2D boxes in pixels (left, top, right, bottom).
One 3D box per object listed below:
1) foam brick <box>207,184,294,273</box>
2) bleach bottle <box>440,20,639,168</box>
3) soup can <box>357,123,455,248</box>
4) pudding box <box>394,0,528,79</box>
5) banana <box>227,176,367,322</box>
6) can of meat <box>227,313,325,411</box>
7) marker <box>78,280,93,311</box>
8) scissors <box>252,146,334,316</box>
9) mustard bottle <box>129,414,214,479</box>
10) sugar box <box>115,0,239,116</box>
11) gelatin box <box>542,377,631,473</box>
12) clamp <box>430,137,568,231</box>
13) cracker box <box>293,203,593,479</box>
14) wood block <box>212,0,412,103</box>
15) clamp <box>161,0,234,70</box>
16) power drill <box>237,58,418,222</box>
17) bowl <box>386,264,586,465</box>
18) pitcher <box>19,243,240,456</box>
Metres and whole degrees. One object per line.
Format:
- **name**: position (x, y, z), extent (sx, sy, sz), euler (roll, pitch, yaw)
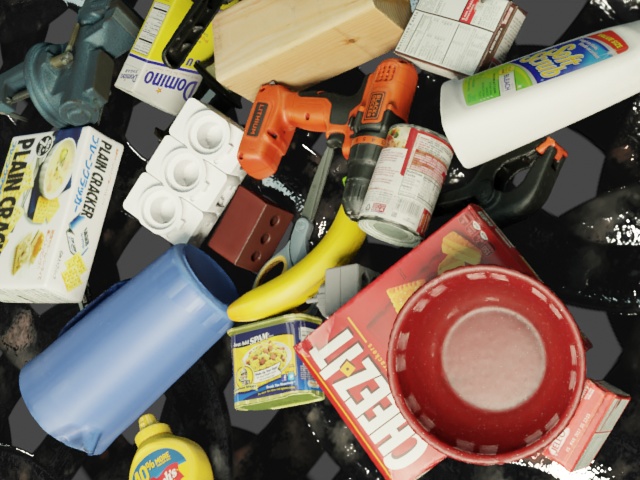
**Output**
- **foam brick**: position (-0.076, -0.011, 1.174), extent (0.051, 0.052, 0.078), euler (31, 96, 38)
- **bleach bottle**: position (0.237, -0.151, 0.980), extent (0.251, 0.068, 0.102), euler (-22, 28, 20)
- **soup can**: position (0.083, -0.052, 1.027), extent (0.069, 0.068, 0.102), euler (9, 72, 37)
- **pudding box**: position (0.142, -0.212, 1.091), extent (0.114, 0.039, 0.090), euler (28, 94, 40)
- **banana**: position (-0.011, 0.024, 1.110), extent (0.197, 0.037, 0.070), euler (-47, 45, -5)
- **can of meat**: position (-0.045, 0.128, 1.105), extent (0.102, 0.057, 0.084), euler (-16, 69, 32)
- **marker**: position (-0.281, 0.098, 1.308), extent (0.020, 0.020, 0.121), euler (-36, 58, 22)
- **scissors**: position (-0.008, 0.001, 1.144), extent (0.096, 0.016, 0.202), euler (33, 94, 35)
- **mustard bottle**: position (-0.155, 0.269, 1.138), extent (0.096, 0.058, 0.192), euler (-40, 56, 18)
- **sugar box**: position (-0.169, -0.244, 1.290), extent (0.048, 0.093, 0.176), euler (23, 90, 40)
- **gelatin box**: position (0.221, 0.153, 0.883), extent (0.030, 0.089, 0.073), euler (32, 95, 25)
- **clamp**: position (0.157, -0.041, 1.025), extent (0.171, 0.039, 0.120), euler (-46, 51, 10)
- **cracker box**: position (0.107, 0.096, 0.957), extent (0.214, 0.072, 0.164), euler (-40, 75, 12)
- **wood block**: position (-0.010, -0.233, 1.173), extent (0.206, 0.090, 0.090), euler (-20, 64, 29)
- **clamp**: position (-0.114, -0.276, 1.187), extent (0.165, 0.036, 0.210), euler (-33, 36, 10)
- **power drill**: position (0.005, -0.103, 1.128), extent (0.188, 0.057, 0.184), euler (3, 64, 33)
- **bowl**: position (0.139, 0.100, 0.879), extent (0.162, 0.055, 0.162), euler (-1, 88, 18)
- **pitcher**: position (-0.208, 0.110, 1.188), extent (0.243, 0.145, 0.149), euler (-41, 85, 13)
